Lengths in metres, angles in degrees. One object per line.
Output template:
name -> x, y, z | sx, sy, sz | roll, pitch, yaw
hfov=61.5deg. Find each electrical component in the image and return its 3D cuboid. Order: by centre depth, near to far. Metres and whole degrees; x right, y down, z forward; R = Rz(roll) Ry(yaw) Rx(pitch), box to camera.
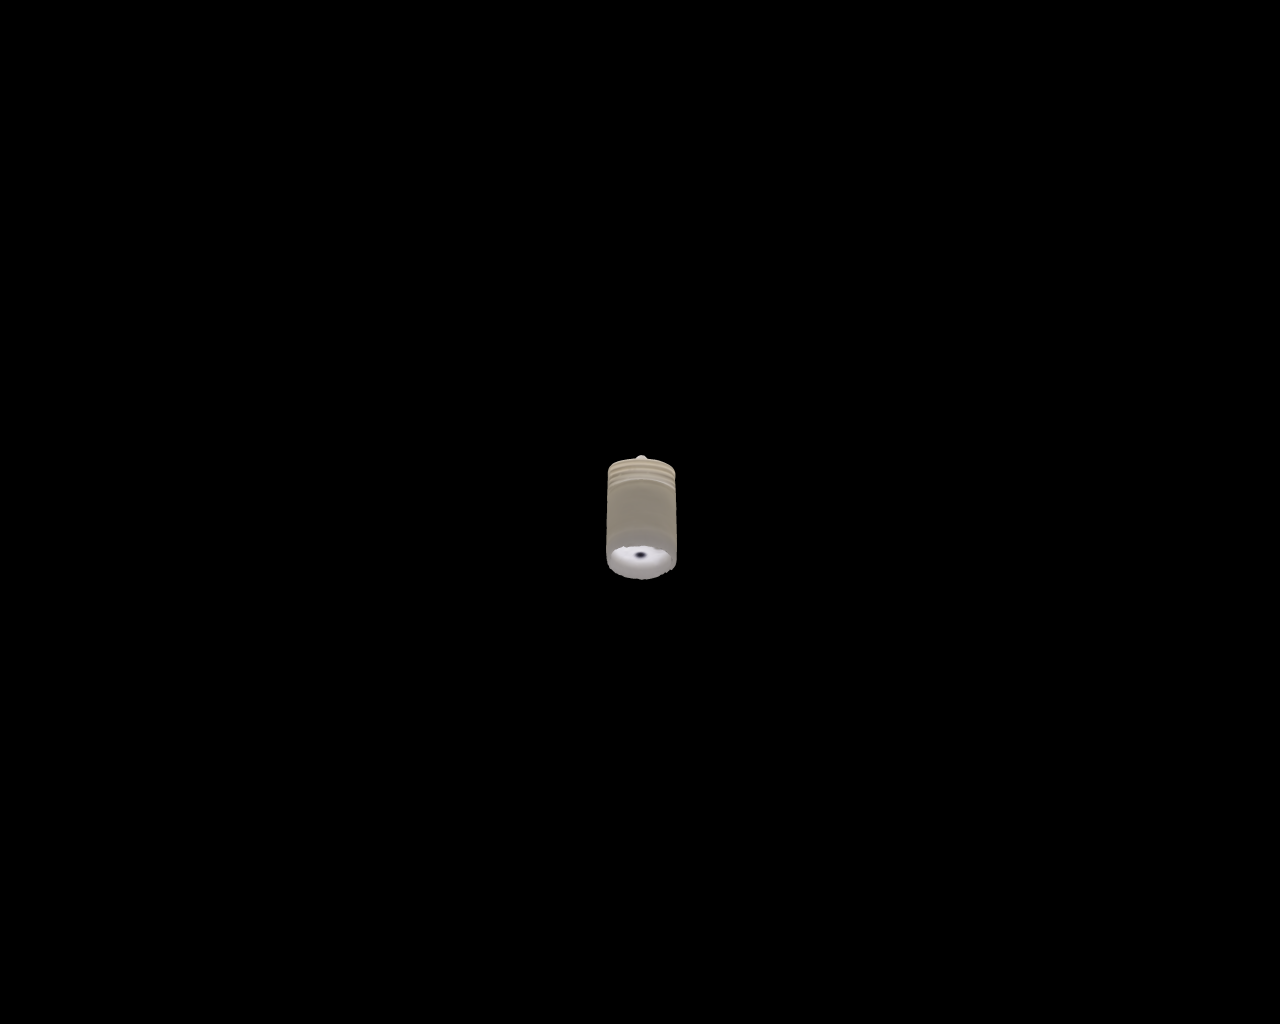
electrical component -> 0.001, -0.003, 0.650 | 0.043, 0.081, 0.043 | 0, -33, 0
